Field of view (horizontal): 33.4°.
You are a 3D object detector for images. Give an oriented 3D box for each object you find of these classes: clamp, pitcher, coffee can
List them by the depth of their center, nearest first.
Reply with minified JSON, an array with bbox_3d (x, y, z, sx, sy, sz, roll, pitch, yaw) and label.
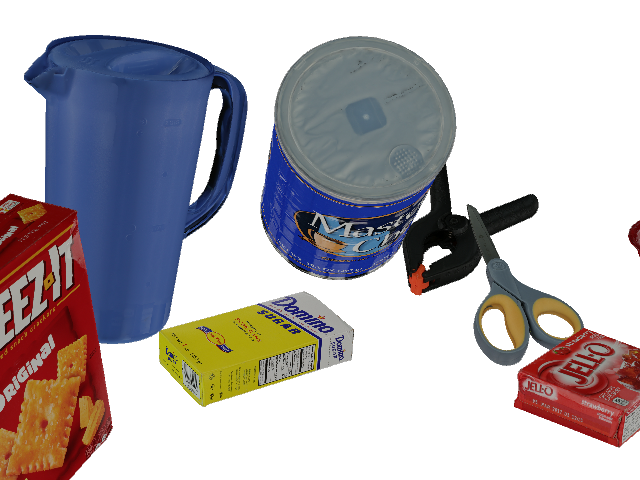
[{"bbox_3d":[0.018,-0.046,0.658,0.102,0.103,0.140,0,-20,-7],"label":"coffee can"},{"bbox_3d":[-0.158,-0.042,0.893,0.149,0.243,0.145,14,23,9],"label":"pitcher"},{"bbox_3d":[0.128,-0.017,1.082,0.120,0.039,0.171,28,52,31],"label":"clamp"}]

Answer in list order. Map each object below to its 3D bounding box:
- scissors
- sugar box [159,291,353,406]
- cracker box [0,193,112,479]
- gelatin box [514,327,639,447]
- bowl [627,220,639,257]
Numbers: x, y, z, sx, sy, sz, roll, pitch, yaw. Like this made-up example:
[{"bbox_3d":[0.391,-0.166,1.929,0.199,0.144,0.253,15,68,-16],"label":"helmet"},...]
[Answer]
[{"bbox_3d":[0.170,0.033,0.901,0.096,0.016,0.201,6,38,5],"label":"scissors"},{"bbox_3d":[-0.064,0.105,1.074,0.175,0.048,0.093,-17,33,-30],"label":"sugar box"},{"bbox_3d":[-0.230,0.100,0.773,0.072,0.214,0.164,12,34,21],"label":"cracker box"},{"bbox_3d":[0.178,0.091,0.681,0.073,0.030,0.089,20,27,37],"label":"gelatin box"},{"bbox_3d":[0.400,0.020,1.102,0.162,0.055,0.162,-4,22,1],"label":"bowl"}]
